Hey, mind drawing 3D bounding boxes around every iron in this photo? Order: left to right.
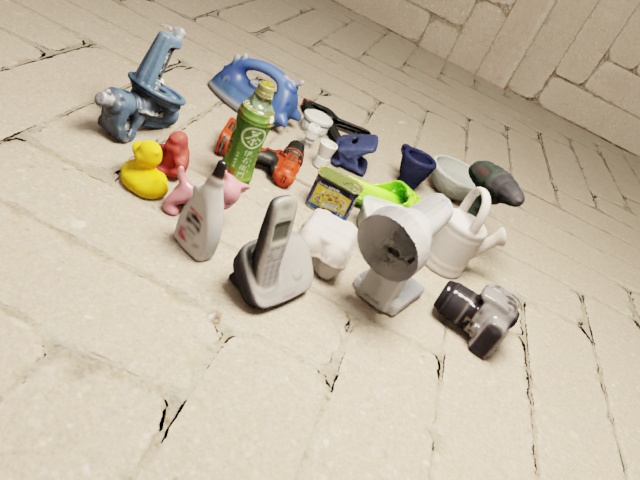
[{"bbox_3d":[-0.159,-0.390,1.435,0.258,0.141,0.119,32,32,9],"label":"iron"}]

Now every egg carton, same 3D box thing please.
[{"bbox_3d":[0.010,0.004,1.052,0.107,0.069,0.150,27,31,0],"label":"egg carton"}]

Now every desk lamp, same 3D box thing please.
[{"bbox_3d":[0.139,0.020,0.985,0.117,0.213,0.204,39,33,20],"label":"desk lamp"}]

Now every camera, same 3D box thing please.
[{"bbox_3d":[0.291,0.121,1.058,0.136,0.100,0.143,34,32,11],"label":"camera"}]

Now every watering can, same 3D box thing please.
[{"bbox_3d":[0.301,-0.022,1.186,0.173,0.194,0.100,5,37,-31],"label":"watering can"}]

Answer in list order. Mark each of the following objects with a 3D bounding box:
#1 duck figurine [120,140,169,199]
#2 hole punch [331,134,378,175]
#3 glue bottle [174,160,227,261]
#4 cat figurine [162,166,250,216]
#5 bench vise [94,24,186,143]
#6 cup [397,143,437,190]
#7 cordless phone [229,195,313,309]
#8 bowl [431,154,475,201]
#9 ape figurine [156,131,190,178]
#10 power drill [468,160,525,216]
[{"bbox_3d":[-0.300,-0.130,1.003,0.078,0.086,0.104,-14,49,-47],"label":"duck figurine"},{"bbox_3d":[0.087,-0.228,1.427,0.101,0.091,0.108,23,32,-6],"label":"hole punch"},{"bbox_3d":[-0.177,-0.053,0.897,0.078,0.173,0.037,39,34,20],"label":"glue bottle"},{"bbox_3d":[-0.192,-0.085,0.987,0.128,0.117,0.067,22,32,-7],"label":"cat figurine"},{"bbox_3d":[-0.326,-0.298,1.102,0.121,0.219,0.207,26,31,-1],"label":"bench vise"},{"bbox_3d":[0.230,-0.183,1.464,0.092,0.095,0.117,-2,41,-38],"label":"cup"},{"bbox_3d":[-0.053,0.008,0.889,0.094,0.185,0.148,40,34,21],"label":"cordless phone"},{"bbox_3d":[0.362,-0.155,1.541,0.168,0.074,0.167,19,32,-12],"label":"bowl"},{"bbox_3d":[-0.272,-0.162,1.065,0.076,0.092,0.077,-14,49,-47],"label":"ape figurine"},{"bbox_3d":[0.368,-0.075,1.299,0.076,0.208,0.229,17,33,-15],"label":"power drill"}]
